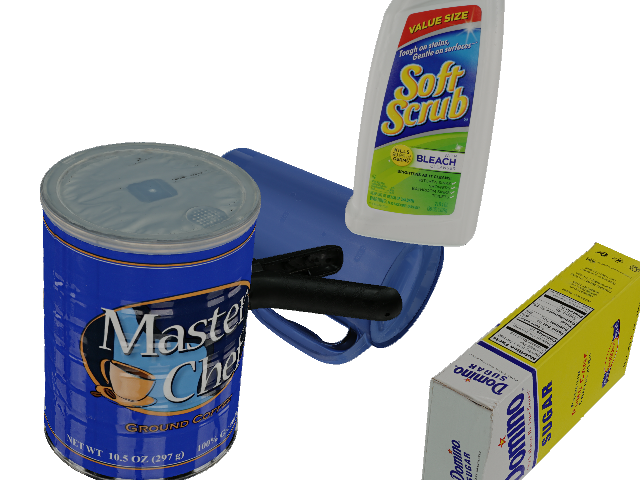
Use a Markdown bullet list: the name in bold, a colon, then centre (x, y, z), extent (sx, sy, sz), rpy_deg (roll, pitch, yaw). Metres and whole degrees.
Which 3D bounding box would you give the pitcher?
- **pitcher**: centre (-0.012, 0.007, 1.066), extent (0.243, 0.145, 0.149), rpy_deg (26, 28, 26)

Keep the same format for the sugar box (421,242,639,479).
- **sugar box**: centre (0.130, 0.081, 0.632), extent (0.048, 0.093, 0.175), rpy_deg (25, 42, 31)

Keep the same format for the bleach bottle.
- **bleach bottle**: centre (0.075, -0.123, 0.752), extent (0.102, 0.251, 0.068), rpy_deg (8, 26, 11)

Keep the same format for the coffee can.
- **coffee can**: centre (-0.087, 0.035, 0.533), extent (0.102, 0.140, 0.103), rpy_deg (6, 29, -3)

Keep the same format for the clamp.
- **clamp**: centre (-0.050, 0.035, 0.804), extent (0.209, 0.036, 0.165), rpy_deg (-3, 12, -21)
